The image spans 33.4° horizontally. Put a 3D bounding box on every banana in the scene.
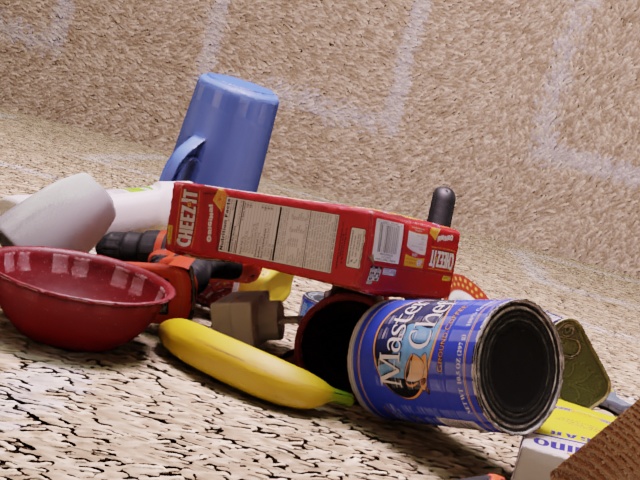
[{"bbox_3d":[-0.070,0.103,0.887,0.198,0.037,0.069,20,-12,27],"label":"banana"}]

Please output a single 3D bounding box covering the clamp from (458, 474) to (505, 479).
[{"bbox_3d":[0.096,0.174,0.642,0.120,0.039,0.171,19,1,-2],"label":"clamp"}]

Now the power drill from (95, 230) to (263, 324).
[{"bbox_3d":[-0.165,0.029,1.065,0.184,0.057,0.187,3,13,12],"label":"power drill"}]

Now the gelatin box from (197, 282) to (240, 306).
[{"bbox_3d":[-0.129,0.030,1.168,0.089,0.073,0.030,16,8,15],"label":"gelatin box"}]

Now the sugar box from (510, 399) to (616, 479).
[{"bbox_3d":[0.205,0.171,0.848,0.093,0.048,0.176,16,6,12],"label":"sugar box"}]

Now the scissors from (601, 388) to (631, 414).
[{"bbox_3d":[0.302,0.174,1.136,0.096,0.016,0.202,11,8,-13],"label":"scissors"}]

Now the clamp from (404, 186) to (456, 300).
[{"bbox_3d":[0.106,0.069,1.132,0.036,0.165,0.210,12,52,0],"label":"clamp"}]

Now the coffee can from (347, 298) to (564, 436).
[{"bbox_3d":[0.105,0.097,0.844,0.102,0.103,0.141,9,-8,-39],"label":"coffee can"}]

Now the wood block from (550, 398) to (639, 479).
[{"bbox_3d":[0.264,0.166,0.710,0.205,0.091,0.090,9,42,-41],"label":"wood block"}]

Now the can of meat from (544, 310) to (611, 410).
[{"bbox_3d":[0.243,0.122,1.108,0.057,0.102,0.084,-33,15,-9],"label":"can of meat"}]

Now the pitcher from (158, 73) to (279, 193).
[{"bbox_3d":[-0.141,-0.087,1.374,0.144,0.243,0.149,14,14,-17],"label":"pitcher"}]

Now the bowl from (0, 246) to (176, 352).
[{"bbox_3d":[-0.205,0.053,0.897,0.162,0.055,0.162,13,10,-2],"label":"bowl"}]

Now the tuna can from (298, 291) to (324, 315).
[{"bbox_3d":[0.018,0.085,1.195,0.086,0.034,0.086,14,7,-2],"label":"tuna can"}]

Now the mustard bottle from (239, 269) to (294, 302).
[{"bbox_3d":[-0.132,0.028,1.243,0.192,0.058,0.096,17,12,18],"label":"mustard bottle"}]

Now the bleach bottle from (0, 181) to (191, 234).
[{"bbox_3d":[-0.226,-0.030,1.208,0.250,0.068,0.103,-10,15,-32],"label":"bleach bottle"}]

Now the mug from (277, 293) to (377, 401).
[{"bbox_3d":[0.013,0.095,0.949,0.117,0.093,0.081,-22,2,1],"label":"mug"}]

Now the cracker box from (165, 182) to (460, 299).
[{"bbox_3d":[-0.006,0.001,0.963,0.214,0.072,0.163,10,0,33],"label":"cracker box"}]
